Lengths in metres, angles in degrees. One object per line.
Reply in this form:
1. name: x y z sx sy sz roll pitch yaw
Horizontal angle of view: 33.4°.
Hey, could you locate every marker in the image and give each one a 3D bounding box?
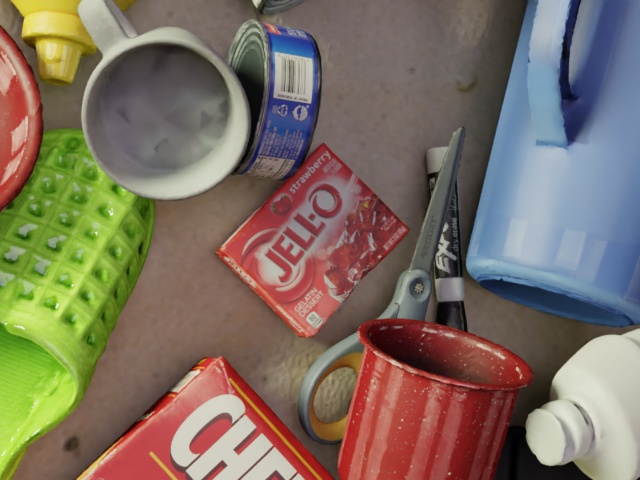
1. marker: 0.076 0.005 0.640 0.020 0.020 0.121 -1 83 -13

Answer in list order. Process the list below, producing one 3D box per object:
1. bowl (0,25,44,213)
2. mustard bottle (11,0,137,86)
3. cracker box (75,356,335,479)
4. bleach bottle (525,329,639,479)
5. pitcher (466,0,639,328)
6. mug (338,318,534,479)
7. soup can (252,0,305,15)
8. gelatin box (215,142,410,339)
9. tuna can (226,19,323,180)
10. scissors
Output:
1. bowl: -0.225 -0.057 0.535 0.162 0.055 0.162 11 62 -21
2. mustard bottle: -0.137 -0.180 0.595 0.096 0.058 0.191 4 83 4
3. cracker box: -0.079 0.191 0.554 0.213 0.072 0.164 -43 94 -15
4. bleach bottle: 0.218 0.091 0.595 0.250 0.068 0.102 -8 72 -33
5. pitcher: 0.162 -0.081 0.611 0.149 0.145 0.243 19 82 -10
6. mug: 0.061 0.094 0.570 0.093 0.117 0.081 18 104 22
7. soup can: -0.031 -0.191 0.616 0.068 0.069 0.102 -30 90 -15
8. gelatin box: -0.004 0.001 0.617 0.073 0.030 0.089 45 76 -4
9. tuna can: -0.029 -0.077 0.592 0.033 0.086 0.086 6 81 -21
10. scissors: 0.036 0.034 0.606 0.096 0.016 0.202 1 95 -24
